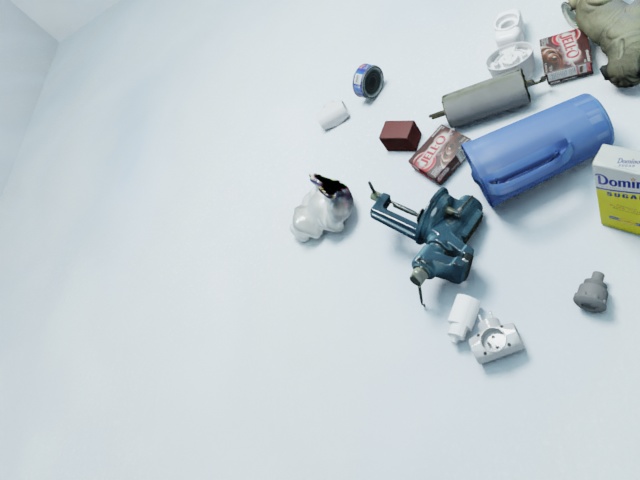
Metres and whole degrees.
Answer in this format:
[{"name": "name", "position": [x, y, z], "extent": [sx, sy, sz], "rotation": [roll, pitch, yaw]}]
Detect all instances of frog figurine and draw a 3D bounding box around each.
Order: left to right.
[{"name": "frog figurine", "position": [0.004, -0.059, 1.167], "extent": [0.139, 0.123, 0.156], "rotation": [41, 124, 36]}]
